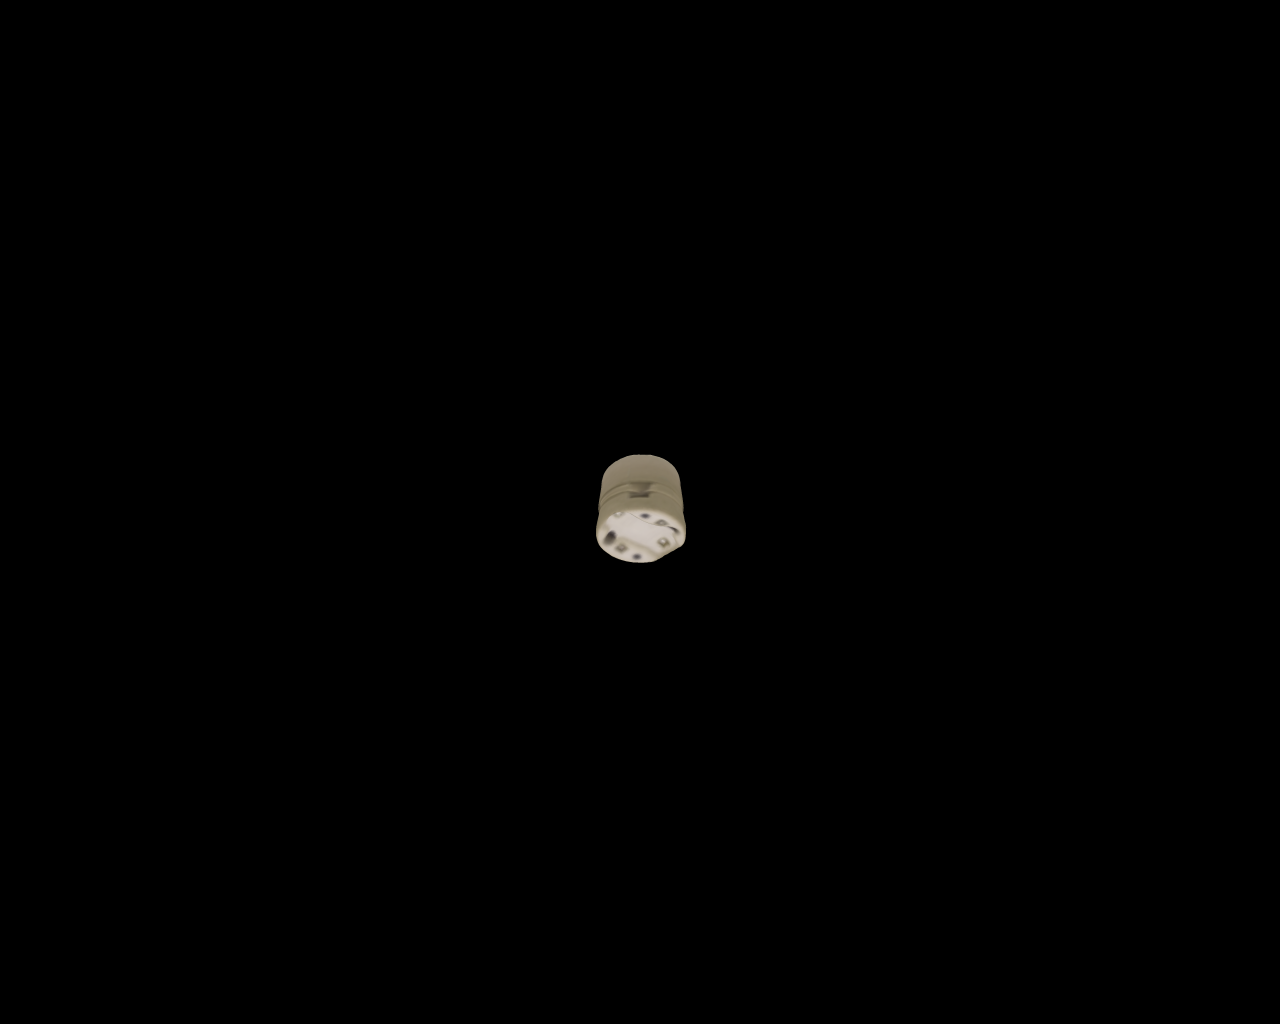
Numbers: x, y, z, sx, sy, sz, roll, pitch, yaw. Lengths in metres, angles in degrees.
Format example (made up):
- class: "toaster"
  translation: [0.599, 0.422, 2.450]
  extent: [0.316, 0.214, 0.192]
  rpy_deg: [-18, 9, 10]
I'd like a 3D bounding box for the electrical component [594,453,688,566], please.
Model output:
- class: "electrical component"
  translation: [0.001, -0.003, 0.650]
  extent: [0.055, 0.047, 0.055]
  rpy_deg: [0, -40, 0]
